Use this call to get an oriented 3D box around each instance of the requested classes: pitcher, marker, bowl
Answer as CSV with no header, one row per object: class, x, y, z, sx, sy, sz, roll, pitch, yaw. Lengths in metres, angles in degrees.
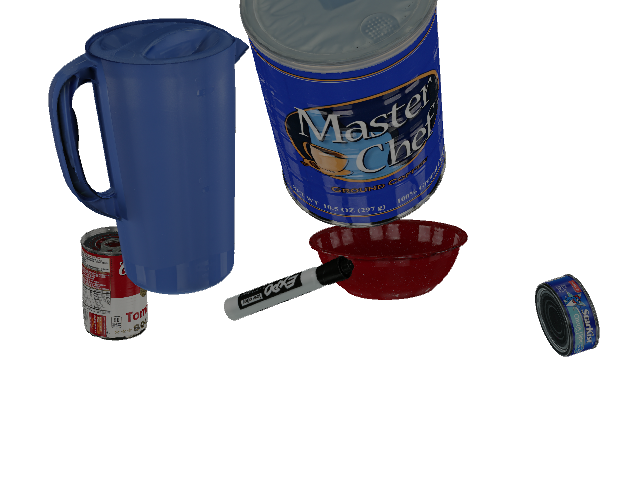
pitcher,-0.149,-0.073,0.988,0.149,0.243,0.145,6,28,11
marker,-0.025,0.038,0.839,0.121,0.020,0.020,-21,-11,31
bowl,0.070,0.022,1.088,0.162,0.055,0.162,-3,13,1

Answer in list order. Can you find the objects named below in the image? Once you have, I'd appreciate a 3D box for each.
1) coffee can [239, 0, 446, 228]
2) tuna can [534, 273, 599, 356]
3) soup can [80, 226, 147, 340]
coffee can,0.018,-0.088,0.603,0.103,0.102,0.140,0,-34,9
tuna can,0.267,0.082,1.162,0.033,0.086,0.086,-17,3,-10
soup can,-0.215,0.045,1.118,0.068,0.102,0.068,3,23,-1
